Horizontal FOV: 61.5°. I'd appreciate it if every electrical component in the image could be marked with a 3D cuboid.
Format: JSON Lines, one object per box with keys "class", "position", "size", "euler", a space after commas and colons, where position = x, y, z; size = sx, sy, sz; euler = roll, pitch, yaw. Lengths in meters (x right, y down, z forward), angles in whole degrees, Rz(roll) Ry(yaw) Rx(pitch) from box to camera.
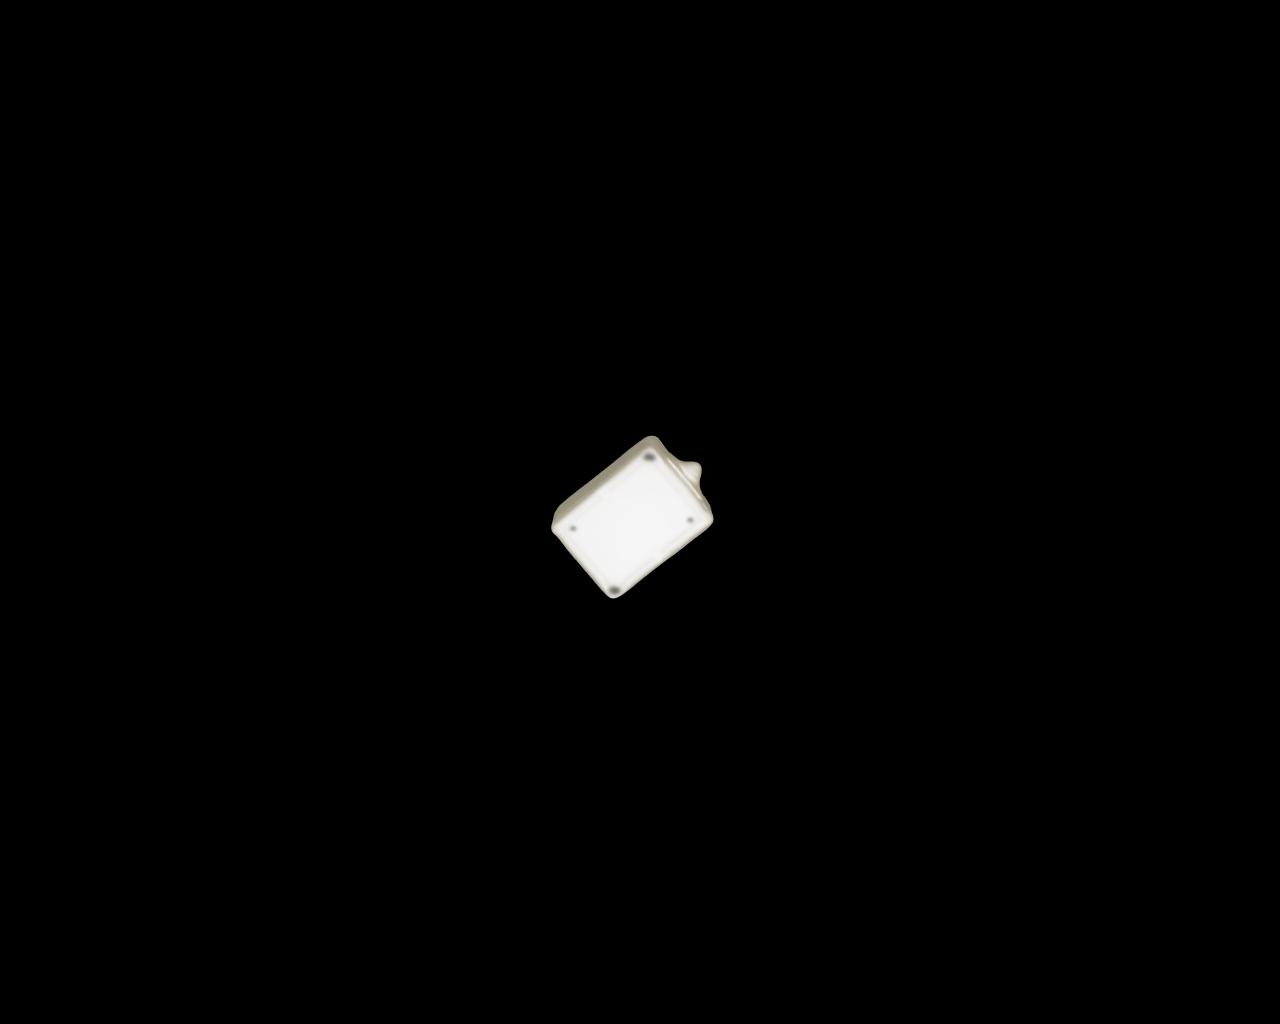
{"class": "electrical component", "position": [0.001, -0.003, 0.650], "size": [0.096, 0.061, 0.061], "euler": [-38, 9, 7]}
